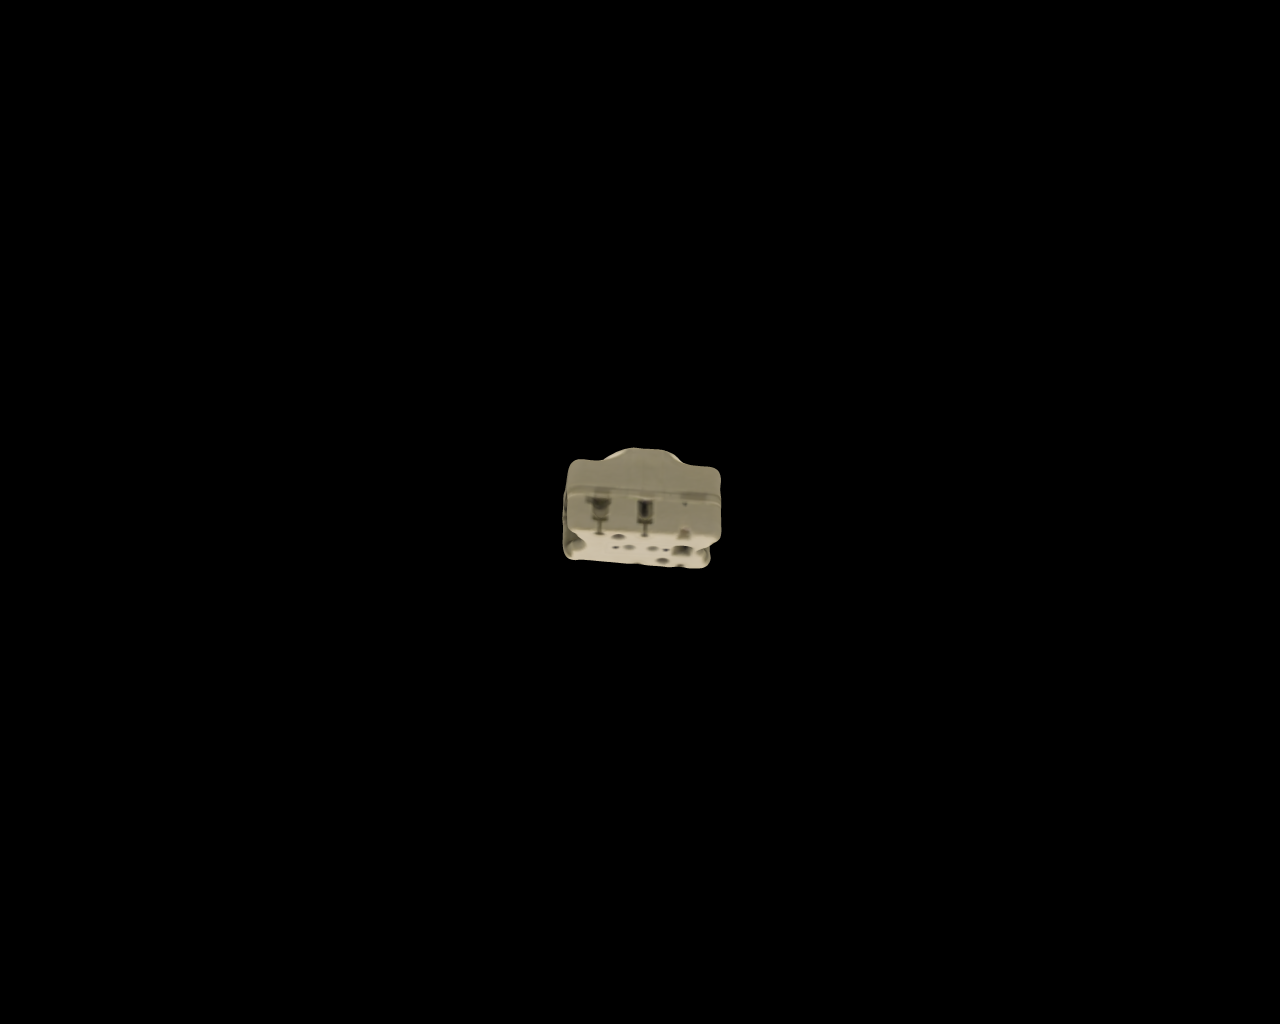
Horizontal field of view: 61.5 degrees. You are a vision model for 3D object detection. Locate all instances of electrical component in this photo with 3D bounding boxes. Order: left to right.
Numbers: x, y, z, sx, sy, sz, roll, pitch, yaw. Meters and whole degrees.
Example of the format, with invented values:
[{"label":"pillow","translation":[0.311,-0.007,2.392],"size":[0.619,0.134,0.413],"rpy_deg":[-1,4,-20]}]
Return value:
[{"label":"electrical component","translation":[0.001,-0.003,0.650],"size":[0.089,0.056,0.050],"rpy_deg":[4,-28,-7]}]
